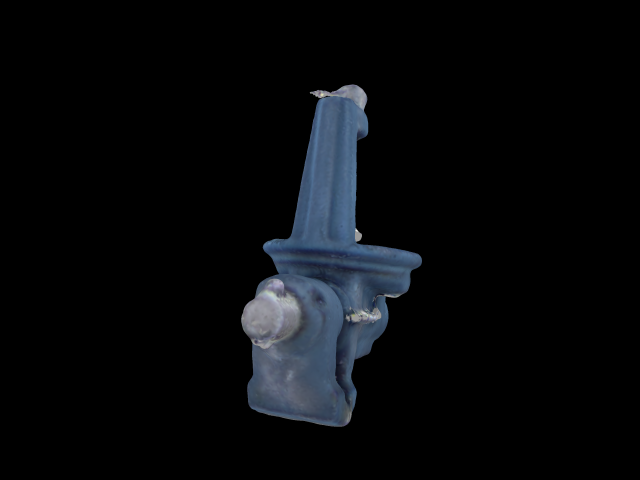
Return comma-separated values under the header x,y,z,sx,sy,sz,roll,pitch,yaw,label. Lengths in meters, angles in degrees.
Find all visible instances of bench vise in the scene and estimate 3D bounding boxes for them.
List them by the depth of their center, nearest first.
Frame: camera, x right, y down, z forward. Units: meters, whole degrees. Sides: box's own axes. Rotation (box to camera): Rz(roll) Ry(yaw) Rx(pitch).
x,y,z,sx,sy,sz,roll,pitch,yaw,label
0.016,0.002,0.399,0.121,0.220,0.207,0,12,2,bench vise
